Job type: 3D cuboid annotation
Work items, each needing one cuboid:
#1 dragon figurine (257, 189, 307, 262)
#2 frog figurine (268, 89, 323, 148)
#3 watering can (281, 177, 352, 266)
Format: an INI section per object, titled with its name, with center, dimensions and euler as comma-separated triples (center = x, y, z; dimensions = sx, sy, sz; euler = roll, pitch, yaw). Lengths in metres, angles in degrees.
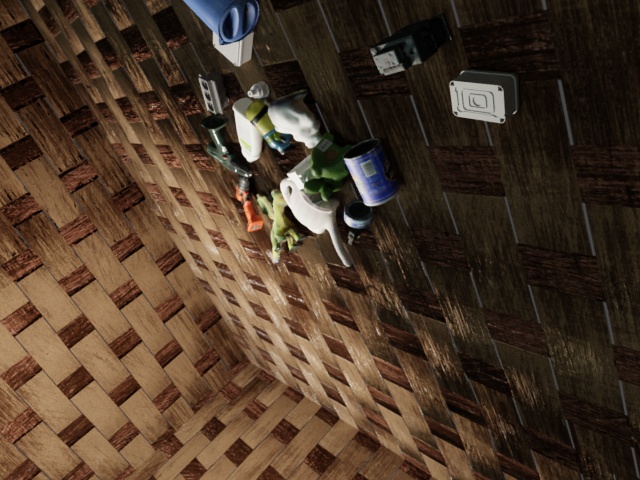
[dragon figurine]
center = -0.170, -0.070, 1.942
dimensions = 0.245, 0.123, 0.403
euler = 64, 153, 11
[frog figurine]
center = -0.067, -0.321, 1.409
dimensions = 0.137, 0.125, 0.157
euler = -7, 109, 36
[watering can]
center = 0.005, -0.081, 1.612
dimensions = 0.350, 0.105, 0.220
euler = 46, 153, 10
